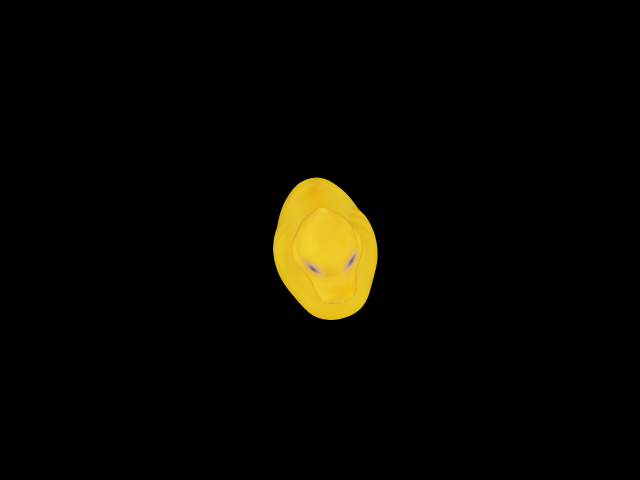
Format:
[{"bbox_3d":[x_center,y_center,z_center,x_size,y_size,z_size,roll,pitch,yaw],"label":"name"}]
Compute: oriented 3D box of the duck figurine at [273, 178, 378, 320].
[{"bbox_3d":[0.004,0.001,0.400,0.077,0.086,0.104,-11,78,-2],"label":"duck figurine"}]
